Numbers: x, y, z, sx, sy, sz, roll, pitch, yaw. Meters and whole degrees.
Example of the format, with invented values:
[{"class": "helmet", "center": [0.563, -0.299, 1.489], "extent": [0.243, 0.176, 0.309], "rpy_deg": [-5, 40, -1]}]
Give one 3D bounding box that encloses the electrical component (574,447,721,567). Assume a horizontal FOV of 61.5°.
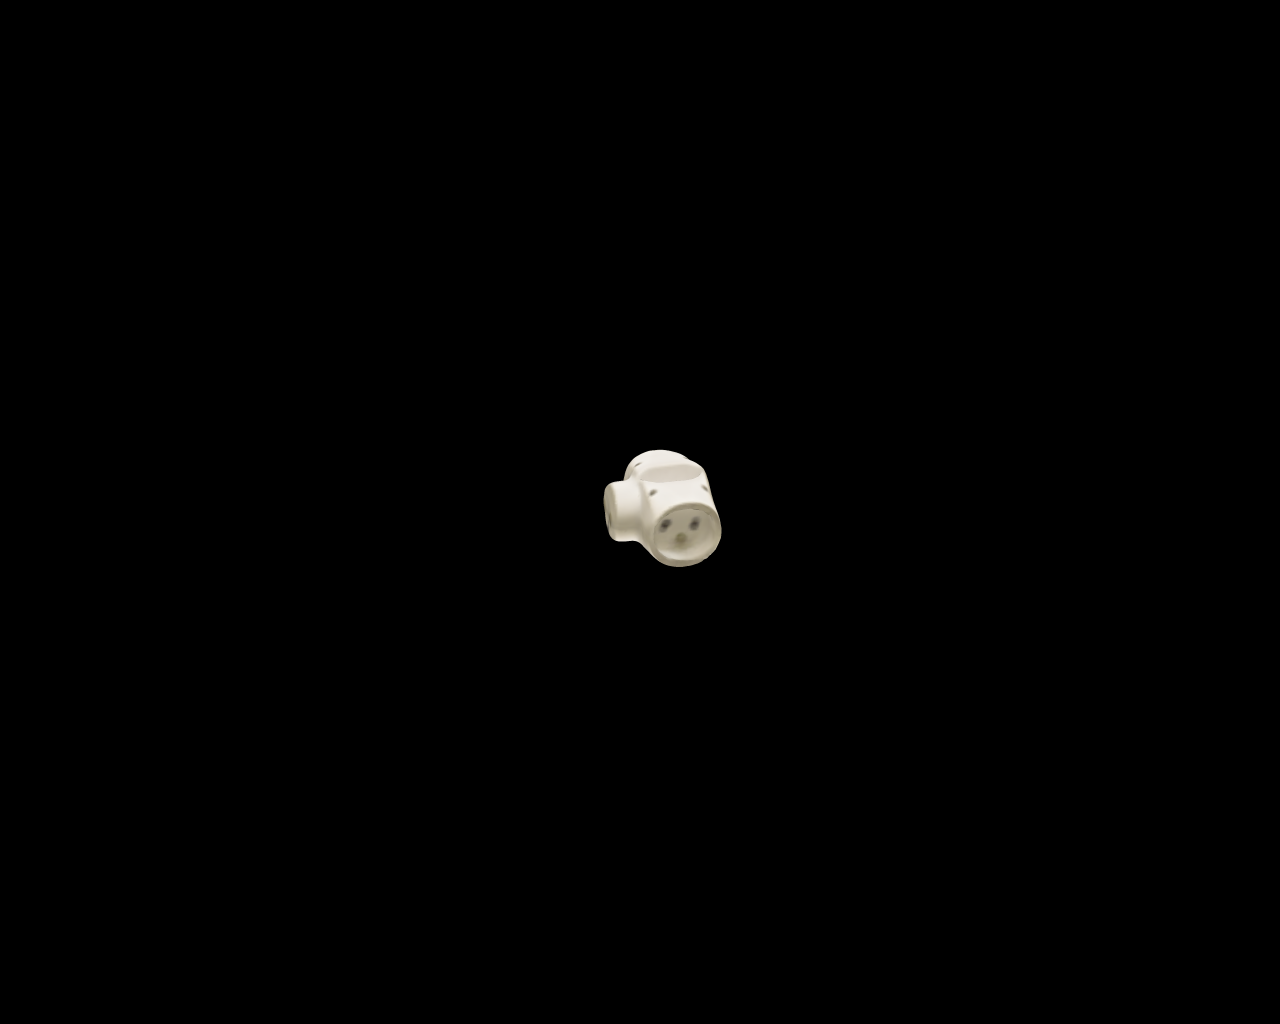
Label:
[{"class": "electrical component", "center": [0.001, -0.003, 0.650], "extent": [0.079, 0.043, 0.077], "rpy_deg": [-5, 29, -10]}]
